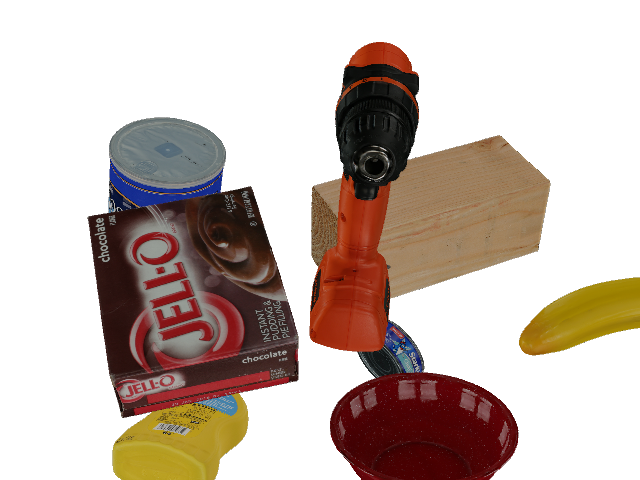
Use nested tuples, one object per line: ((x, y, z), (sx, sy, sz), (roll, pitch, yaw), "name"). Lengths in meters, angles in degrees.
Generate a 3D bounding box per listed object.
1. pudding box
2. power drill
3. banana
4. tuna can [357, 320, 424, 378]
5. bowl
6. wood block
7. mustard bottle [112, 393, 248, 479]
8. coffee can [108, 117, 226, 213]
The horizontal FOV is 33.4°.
((-0.066, 0.028, 0.541), (0.090, 0.039, 0.113), (-11, 45, -10), "pudding box")
((0.030, -0.023, 0.709), (0.057, 0.188, 0.184), (9, 27, 2), "power drill")
((0.237, 0.054, 0.771), (0.197, 0.037, 0.069), (1, 35, -3), "banana")
((0.081, 0.136, 1.272), (0.033, 0.086, 0.086), (-36, 17, -25), "tuna can")
((0.089, 0.181, 0.928), (0.162, 0.055, 0.162), (-1, 28, 0), "bowl")
((0.102, -0.019, 1.018), (0.205, 0.090, 0.091), (-16, 42, -20), "wood block")
((-0.125, 0.183, 1.062), (0.096, 0.058, 0.191), (7, 19, 14), "mustard bottle")
((-0.144, -0.027, 0.981), (0.102, 0.140, 0.103), (7, 38, -5), "coffee can")
